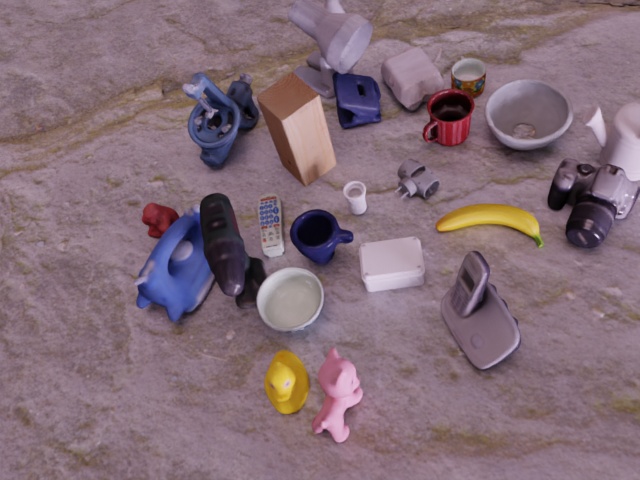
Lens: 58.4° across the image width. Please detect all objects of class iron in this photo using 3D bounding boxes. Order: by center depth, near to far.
[{"bbox_3d":[-0.261,0.015,1.089,0.118,0.142,0.258,17,65,20],"label":"iron"}]

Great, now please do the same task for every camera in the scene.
[{"bbox_3d":[0.473,-0.066,1.015,0.142,0.101,0.137,24,67,23],"label":"camera"}]

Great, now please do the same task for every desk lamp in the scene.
[{"bbox_3d":[0.016,-0.415,1.244,0.202,0.214,0.118,31,70,26],"label":"desk lamp"}]

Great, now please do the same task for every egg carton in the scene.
[{"bbox_3d":[0.200,-0.357,1.258,0.107,0.069,0.150,-25,58,-4],"label":"egg carton"}]

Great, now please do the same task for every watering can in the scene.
[{"bbox_3d":[0.565,-0.200,1.020,0.172,0.194,0.101,-7,59,7],"label":"watering can"}]

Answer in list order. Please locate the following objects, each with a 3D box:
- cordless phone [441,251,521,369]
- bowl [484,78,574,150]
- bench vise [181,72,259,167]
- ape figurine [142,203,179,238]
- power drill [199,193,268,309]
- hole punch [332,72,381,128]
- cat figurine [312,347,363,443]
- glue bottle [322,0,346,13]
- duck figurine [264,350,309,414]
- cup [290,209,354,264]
[{"bbox_3d":[0.257,0.109,0.906,0.094,0.185,0.147,-27,59,-5],"label":"cordless phone"},{"bbox_3d":[0.411,-0.237,1.143,0.167,0.075,0.167,-5,59,9],"label":"bowl"},{"bbox_3d":[-0.222,-0.292,1.215,0.121,0.220,0.207,3,61,13],"label":"bench vise"},{"bbox_3d":[-0.330,-0.044,1.167,0.076,0.092,0.077,-34,59,-9],"label":"ape figurine"},{"bbox_3d":[-0.150,0.037,1.015,0.075,0.209,0.229,-22,58,-2],"label":"power drill"},{"bbox_3d":[0.081,-0.314,1.244,0.101,0.091,0.108,-11,59,5],"label":"hole punch"},{"bbox_3d":[0.024,0.244,0.913,0.067,0.118,0.128,12,63,18],"label":"cat figurine"},{"bbox_3d":[0.031,-0.520,1.326,0.078,0.173,0.037,-30,59,-7],"label":"glue bottle"},{"bbox_3d":[-0.062,0.230,0.957,0.077,0.086,0.104,-9,59,6],"label":"duck figurine"},{"bbox_3d":[0.010,0.004,1.069,0.117,0.095,0.092,5,61,14],"label":"cup"}]
